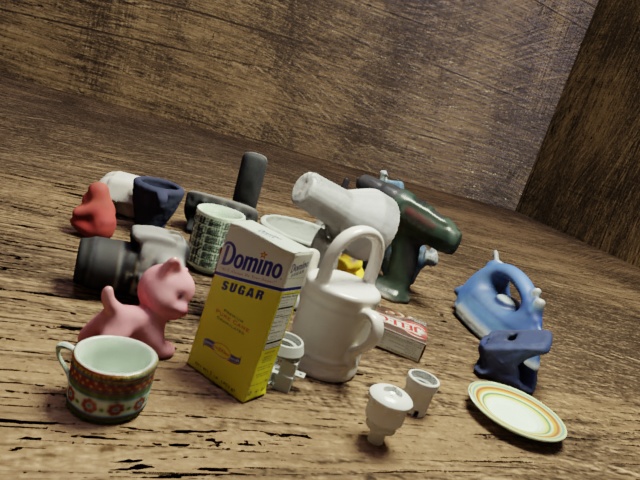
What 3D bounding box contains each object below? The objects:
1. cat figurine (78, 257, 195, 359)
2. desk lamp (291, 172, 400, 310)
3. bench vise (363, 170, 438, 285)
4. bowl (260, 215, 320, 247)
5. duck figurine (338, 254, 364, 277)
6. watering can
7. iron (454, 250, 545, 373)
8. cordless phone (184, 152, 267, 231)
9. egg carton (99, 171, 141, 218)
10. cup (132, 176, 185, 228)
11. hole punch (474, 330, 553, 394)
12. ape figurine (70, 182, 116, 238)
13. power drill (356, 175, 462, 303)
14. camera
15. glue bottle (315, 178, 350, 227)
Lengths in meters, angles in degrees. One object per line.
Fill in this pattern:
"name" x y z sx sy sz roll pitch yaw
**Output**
"cat figurine" -0.191 0.069 0.635 0.067 0.118 0.128 27 17 33
"desk lamp" 0.009 0.003 0.931 0.204 0.213 0.117 8 17 -33
"bench vise" 0.154 -0.022 1.193 0.207 0.220 0.121 19 14 4
"bowl" -0.045 0.012 1.122 0.167 0.075 0.167 17 14 -4
"duck figurine" 0.054 0.053 1.059 0.077 0.086 0.105 25 16 27
"watering can" 0.020 0.069 0.733 0.172 0.194 0.101 25 16 27
"iron" 0.351 0.119 1.051 0.119 0.141 0.258 13 15 -17
"cordless phone" -0.184 -0.095 1.133 0.148 0.185 0.094 15 14 -8
"egg carton" -0.360 -0.084 1.118 0.150 0.069 0.107 14 14 -14
"cup" -0.296 -0.055 1.031 0.092 0.095 0.117 11 16 -26
"hole punch" 0.301 0.172 0.891 0.101 0.091 0.109 22 15 19
"ape figurine" -0.366 -0.051 0.938 0.075 0.092 0.078 27 17 35
"power drill" 0.146 0.004 1.105 0.229 0.208 0.076 22 15 18
"camera" -0.253 0.023 0.772 0.137 0.101 0.143 11 15 -23
"glue bottle" 0.034 -0.057 1.277 0.078 0.173 0.037 12 15 -22
